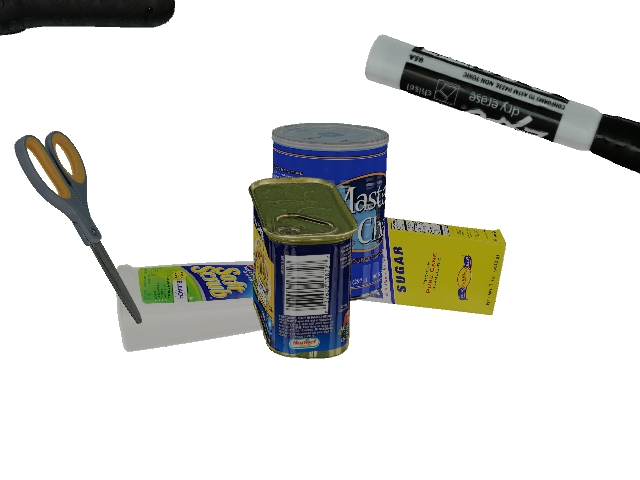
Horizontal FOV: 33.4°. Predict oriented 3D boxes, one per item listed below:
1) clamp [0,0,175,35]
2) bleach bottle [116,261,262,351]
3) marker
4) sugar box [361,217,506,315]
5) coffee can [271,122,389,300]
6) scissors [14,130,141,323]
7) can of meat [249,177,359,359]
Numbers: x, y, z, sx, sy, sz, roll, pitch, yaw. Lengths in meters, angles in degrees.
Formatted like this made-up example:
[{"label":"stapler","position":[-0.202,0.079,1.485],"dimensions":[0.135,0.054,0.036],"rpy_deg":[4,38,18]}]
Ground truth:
[{"label":"clamp","position":[-0.175,-0.140,0.603],"dimensions":[0.171,0.039,0.120],"rpy_deg":[-6,23,-14]},{"label":"bleach bottle","position":[-0.094,0.059,1.170],"dimensions":[0.250,0.068,0.102],"rpy_deg":[-7,36,-7]},{"label":"marker","position":[0.076,-0.053,0.415],"dimensions":[0.121,0.020,0.020],"rpy_deg":[21,5,13]},{"label":"sugar box","position":[0.113,0.027,1.203],"dimensions":[0.176,0.093,0.048],"rpy_deg":[5,22,-3]},{"label":"coffee can","position":[0.007,-0.027,0.950],"dimensions":[0.103,0.140,0.103],"rpy_deg":[1,16,-1]},{"label":"scissors","position":[-0.217,-0.022,1.007],"dimensions":[0.016,0.201,0.096],"rpy_deg":[-24,26,19]},{"label":"can of meat","position":[-0.013,0.016,0.673],"dimensions":[0.057,0.084,0.102],"rpy_deg":[-3,23,-11]}]
